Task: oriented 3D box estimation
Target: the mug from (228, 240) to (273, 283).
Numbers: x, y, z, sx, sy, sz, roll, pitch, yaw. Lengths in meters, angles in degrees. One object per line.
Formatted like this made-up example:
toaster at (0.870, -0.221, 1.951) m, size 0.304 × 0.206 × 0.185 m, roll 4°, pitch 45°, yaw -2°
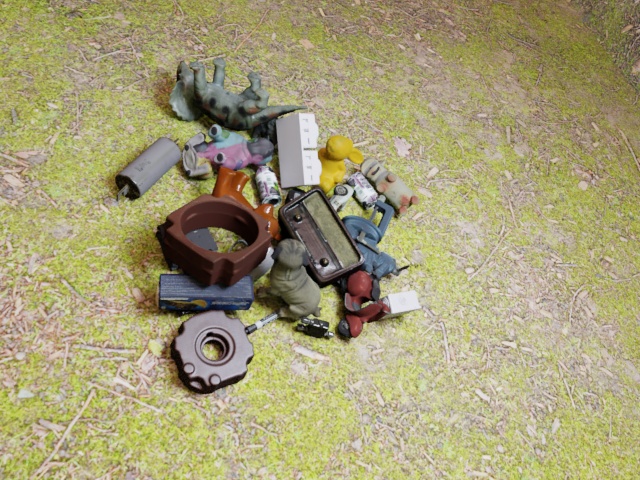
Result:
mug at (-0.173, 0.052, 1.280) m, size 0.109 × 0.080 × 0.107 m, roll 37°, pitch 59°, yaw 1°

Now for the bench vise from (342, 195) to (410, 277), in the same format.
bench vise at (0.144, -0.013, 1.429) m, size 0.224 × 0.128 × 0.240 m, roll 26°, pitch 62°, yaw 3°

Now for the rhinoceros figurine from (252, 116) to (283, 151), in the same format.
rhinoceros figurine at (-0.148, -0.330, 1.523) m, size 0.073 × 0.112 × 0.190 m, roll -35°, pitch 94°, yaw -41°

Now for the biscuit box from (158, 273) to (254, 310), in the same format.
biscuit box at (-0.247, 0.114, 1.170) m, size 0.203 × 0.059 × 0.063 m, roll 3°, pitch 58°, yaw -18°

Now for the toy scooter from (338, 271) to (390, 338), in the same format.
toy scooter at (0.113, 0.146, 1.302) m, size 0.075 × 0.135 × 0.184 m, roll 38°, pitch 46°, yaw -36°

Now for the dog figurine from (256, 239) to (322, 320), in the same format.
dog figurine at (-0.045, 0.092, 1.203) m, size 0.172 × 0.190 × 0.121 m, roll 27°, pitch 58°, yaw -6°

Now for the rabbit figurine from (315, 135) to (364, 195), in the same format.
rabbit figurine at (0.045, -0.224, 1.499) m, size 0.162 × 0.173 × 0.122 m, roll -21°, pitch 64°, yaw -28°

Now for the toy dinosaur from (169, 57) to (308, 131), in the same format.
toy dinosaur at (-0.244, -0.364, 1.447) m, size 0.405 × 0.192 × 0.131 m, roll 28°, pitch 44°, yaw 5°

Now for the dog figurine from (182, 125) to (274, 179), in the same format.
dog figurine at (-0.231, -0.223, 1.427) m, size 0.219 × 0.192 × 0.108 m, roll -1°, pitch 74°, yaw -58°

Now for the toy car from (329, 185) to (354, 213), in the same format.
toy car at (0.026, -0.078, 1.453) m, size 0.056 × 0.073 × 0.202 m, roll 35°, pitch 52°, yaw 3°

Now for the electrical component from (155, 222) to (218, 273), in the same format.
electrical component at (-0.308, 0.014, 1.261) m, size 0.115 × 0.058 × 0.134 m, roll -19°, pitch 67°, yaw -30°

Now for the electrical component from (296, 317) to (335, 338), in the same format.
electrical component at (-0.005, 0.205, 1.256) m, size 0.094 × 0.063 × 0.021 m, roll 18°, pitch 53°, yaw -13°

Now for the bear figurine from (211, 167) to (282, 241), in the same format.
bear figurine at (-0.171, -0.082, 1.324) m, size 0.196 × 0.132 × 0.120 m, roll 27°, pitch 7°, yaw 19°

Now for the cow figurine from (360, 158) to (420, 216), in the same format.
cow figurine at (0.198, -0.166, 1.571) m, size 0.195 × 0.085 × 0.127 m, roll 42°, pitch 10°, yaw -8°

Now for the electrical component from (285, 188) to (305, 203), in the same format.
electrical component at (-0.056, -0.102, 1.451) m, size 0.075 × 0.047 × 0.119 m, roll 20°, pitch 53°, yaw -8°

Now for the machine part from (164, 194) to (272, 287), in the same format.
machine part at (-0.227, -0.002, 1.188) m, size 0.202 × 0.087 × 0.201 m, roll 31°, pitch 40°, yaw 16°

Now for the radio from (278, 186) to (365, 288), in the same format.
radio at (-0.003, -0.004, 1.321) m, size 0.131 × 0.073 × 0.229 m, roll -28°, pitch 74°, yaw -12°

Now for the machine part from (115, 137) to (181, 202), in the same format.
machine part at (-0.422, -0.179, 1.327) m, size 0.079 × 0.079 × 0.243 m, roll 34°, pitch 51°, yaw 1°

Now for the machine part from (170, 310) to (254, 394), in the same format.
machine part at (-0.228, 0.234, 1.148) m, size 0.179 × 0.056 × 0.179 m, roll 12°, pitch 53°, yaw -17°

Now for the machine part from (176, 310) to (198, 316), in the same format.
machine part at (-0.273, 0.118, 1.218) m, size 0.139 × 0.039 × 0.084 m, roll -27°, pitch 65°, yaw -33°
